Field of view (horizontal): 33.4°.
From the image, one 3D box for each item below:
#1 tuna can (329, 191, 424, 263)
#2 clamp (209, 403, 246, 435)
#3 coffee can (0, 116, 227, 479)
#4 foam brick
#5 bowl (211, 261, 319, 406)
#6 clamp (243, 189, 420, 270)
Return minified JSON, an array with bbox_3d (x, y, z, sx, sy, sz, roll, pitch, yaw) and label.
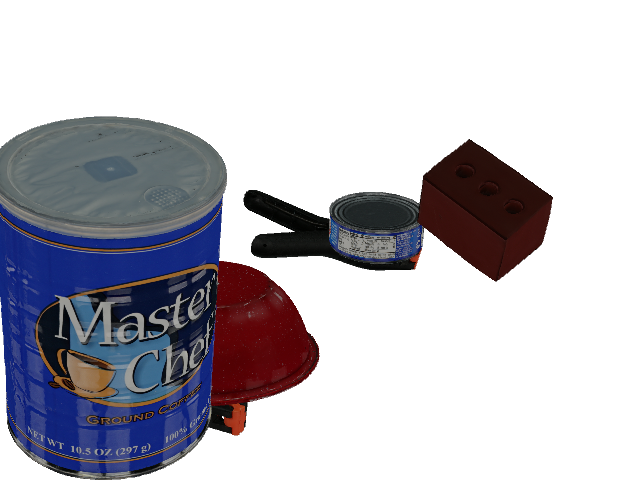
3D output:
[{"bbox_3d":[0.050,-0.012,0.950,0.086,0.034,0.086,1,25,-1],"label":"tuna can"},{"bbox_3d":[-0.113,0.115,0.976,0.172,0.039,0.120,30,46,35],"label":"clamp"},{"bbox_3d":[-0.099,0.026,0.505,0.102,0.140,0.103,5,31,-3],"label":"coffee can"},{"bbox_3d":[0.114,-0.021,0.748,0.078,0.051,0.053,39,60,25],"label":"foam brick"},{"bbox_3d":[-0.080,0.055,0.745,0.162,0.055,0.162,2,19,-1],"label":"bowl"},{"bbox_3d":[0.011,0.001,1.189,0.210,0.036,0.164,15,20,-5],"label":"clamp"}]
